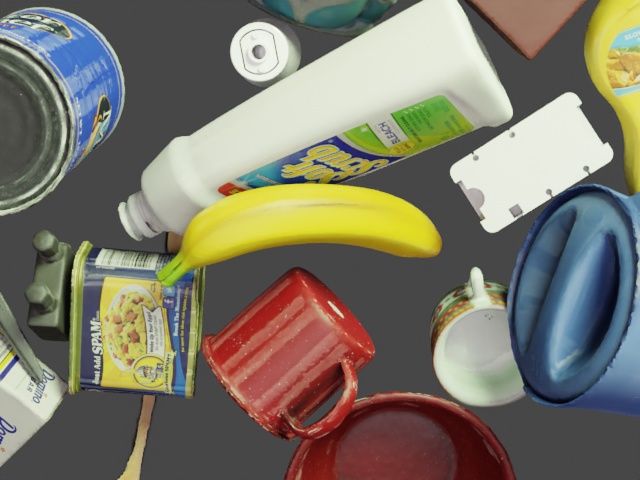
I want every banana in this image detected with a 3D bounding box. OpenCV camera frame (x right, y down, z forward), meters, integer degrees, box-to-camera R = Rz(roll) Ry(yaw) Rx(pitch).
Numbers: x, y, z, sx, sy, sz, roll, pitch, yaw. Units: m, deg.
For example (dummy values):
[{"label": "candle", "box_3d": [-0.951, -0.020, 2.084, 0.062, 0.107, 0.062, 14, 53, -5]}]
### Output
[{"label": "banana", "box_3d": [-0.002, -0.008, 0.669, 0.197, 0.037, 0.070, -4, 152, -22]}]

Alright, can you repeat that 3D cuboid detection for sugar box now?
[{"label": "sugar box", "box_3d": [-0.267, 0.079, 0.729, 0.176, 0.048, 0.093, 40, 124, -13]}]

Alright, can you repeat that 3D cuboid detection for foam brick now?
[{"label": "foam brick", "box_3d": [0.116, -0.158, 0.655, 0.078, 0.051, 0.053, 42, 102, -11]}]

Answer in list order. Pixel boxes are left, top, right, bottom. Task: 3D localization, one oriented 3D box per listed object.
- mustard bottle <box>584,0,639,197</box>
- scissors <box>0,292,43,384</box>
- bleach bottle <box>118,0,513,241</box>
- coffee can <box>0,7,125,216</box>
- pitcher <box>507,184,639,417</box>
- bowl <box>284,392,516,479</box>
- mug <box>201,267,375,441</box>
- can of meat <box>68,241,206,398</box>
[{"label": "mustard bottle", "box_3d": [0.218, -0.109, 0.663, 0.096, 0.058, 0.191, -20, 106, 12]}, {"label": "scissors", "box_3d": [-0.225, -0.008, 0.706, 0.202, 0.016, 0.096, 45, 101, 2]}, {"label": "bleach bottle", "box_3d": [-0.012, -0.061, 0.674, 0.251, 0.102, 0.068, -25, 67, 16]}, {"label": "coffee can", "box_3d": [-0.181, -0.082, 0.639, 0.103, 0.140, 0.103, 0, 107, 1]}, {"label": "pitcher", "box_3d": [0.252, 0.048, 0.651, 0.242, 0.149, 0.145, 12, 85, -19]}, {"label": "bowl", "box_3d": [0.055, 0.171, 0.754, 0.162, 0.055, 0.162, 0, 107, 1]}, {"label": "mug", "box_3d": [-0.014, 0.079, 0.701, 0.081, 0.117, 0.093, -42, 131, 8]}, {"label": "can of meat", "box_3d": [-0.123, 0.056, 0.724, 0.084, 0.057, 0.102, 5, 108, -2]}]
